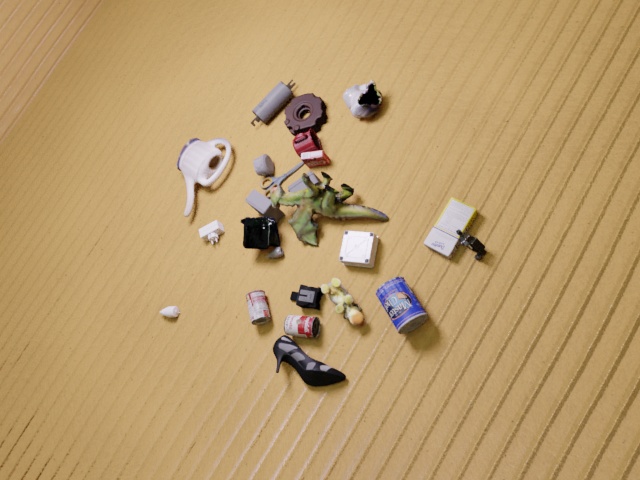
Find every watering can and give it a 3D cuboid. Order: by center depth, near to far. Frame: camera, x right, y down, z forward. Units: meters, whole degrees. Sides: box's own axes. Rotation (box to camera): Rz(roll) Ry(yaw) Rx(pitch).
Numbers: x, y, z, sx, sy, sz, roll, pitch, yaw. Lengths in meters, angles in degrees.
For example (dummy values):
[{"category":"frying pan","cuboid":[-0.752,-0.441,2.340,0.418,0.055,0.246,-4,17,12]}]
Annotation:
[{"category":"watering can","cuboid":[-0.496,-0.275,2.072,0.226,0.349,0.102,30,-8,32]}]

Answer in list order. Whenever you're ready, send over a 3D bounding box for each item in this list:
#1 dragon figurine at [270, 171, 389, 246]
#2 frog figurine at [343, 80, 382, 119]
[{"category":"dragon figurine","cuboid":[0.005,-0.089,1.772,0.411,0.239,0.124,32,23,7]},{"category":"frog figurine","cuboid":[0.151,-0.514,1.907,0.122,0.138,0.159,18,-7,-26]}]
